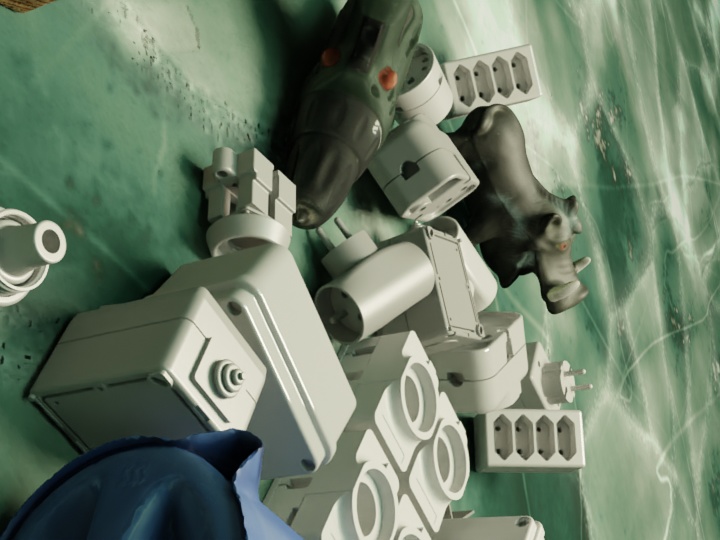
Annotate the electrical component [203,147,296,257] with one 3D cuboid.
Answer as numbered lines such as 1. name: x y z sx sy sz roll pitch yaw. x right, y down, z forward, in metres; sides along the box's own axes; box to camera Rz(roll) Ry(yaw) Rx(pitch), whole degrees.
1. electrical component: -0.064 -0.031 0.625 0.066 0.048 0.055 42 38 -48

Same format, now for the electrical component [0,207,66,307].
1. electrical component: -0.150 -0.006 0.443 0.043 0.062 0.043 30 54 -54

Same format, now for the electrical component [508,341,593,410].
1. electrical component: 0.168 0.102 0.963 0.065 0.077 0.047 60 34 -30

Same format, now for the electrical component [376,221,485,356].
1. electrical component: 0.043 0.012 0.793 0.062 0.061 0.096 15 59 -59

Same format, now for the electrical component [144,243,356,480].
1. electrical component: -0.060 0.052 0.568 0.113 0.078 0.057 67 28 -20

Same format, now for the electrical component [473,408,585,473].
1. electrical component: 0.136 0.147 0.902 0.075 0.083 0.047 113 -22 -70

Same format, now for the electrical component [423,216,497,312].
1. electrical component: 0.073 0.011 0.856 0.077 0.044 0.079 52 38 -40

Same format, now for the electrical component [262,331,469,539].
1. electrical component: 0.010 0.136 0.681 0.105 0.060 0.186 63 32 -26

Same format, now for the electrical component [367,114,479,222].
1. electrical component: 0.045 -0.076 0.807 0.059 0.054 0.095 57 15 10

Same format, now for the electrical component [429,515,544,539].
1. electrical component: 0.061 0.216 0.696 0.108 0.109 0.056 -54 129 -54

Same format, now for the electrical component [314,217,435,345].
1. electrical component: 0.000 0.000 0.724 0.077 0.043 0.079 -31 84 -42

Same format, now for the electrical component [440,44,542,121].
1. electrical component: 0.109 -0.165 0.966 0.076 0.083 0.047 -172 -112 -80

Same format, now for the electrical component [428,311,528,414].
1. electrical component: 0.095 0.075 0.855 0.095 0.054 0.059 -32 117 -57

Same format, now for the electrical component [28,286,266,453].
1. electrical component: -0.090 0.048 0.496 0.061 0.096 0.061 58 34 -33

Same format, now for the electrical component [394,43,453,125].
1. electrical component: 0.042 -0.143 0.849 0.047 0.055 0.055 51 39 -47
